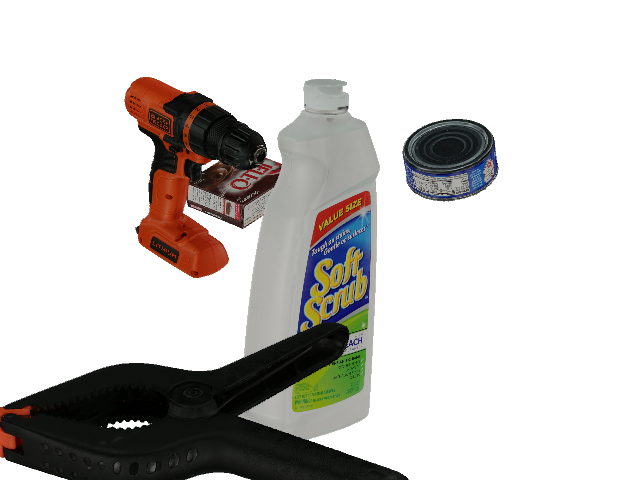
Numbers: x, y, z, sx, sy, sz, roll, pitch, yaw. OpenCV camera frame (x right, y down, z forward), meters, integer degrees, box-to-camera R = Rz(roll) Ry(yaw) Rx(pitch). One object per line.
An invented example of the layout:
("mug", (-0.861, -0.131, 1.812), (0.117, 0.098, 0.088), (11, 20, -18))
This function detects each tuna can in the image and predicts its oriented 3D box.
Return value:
("tuna can", (0.119, -0.076, 0.982), (0.086, 0.034, 0.086), (-9, 38, 7))

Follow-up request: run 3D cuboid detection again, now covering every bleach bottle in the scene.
("bleach bottle", (-0.008, 0.013, 0.758), (0.102, 0.251, 0.068), (-10, 21, -34))

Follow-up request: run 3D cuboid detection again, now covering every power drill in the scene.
("power drill", (-0.129, -0.059, 1.093), (0.185, 0.188, 0.057), (30, 38, 34))

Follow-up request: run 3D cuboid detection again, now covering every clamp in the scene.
("clamp", (-0.064, 0.091, 0.576), (0.210, 0.036, 0.164), (1, 24, -4))

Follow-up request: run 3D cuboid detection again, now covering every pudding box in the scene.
("pudding box", (-0.095, -0.064, 1.296), (0.090, 0.039, 0.113), (21, 39, 28))
